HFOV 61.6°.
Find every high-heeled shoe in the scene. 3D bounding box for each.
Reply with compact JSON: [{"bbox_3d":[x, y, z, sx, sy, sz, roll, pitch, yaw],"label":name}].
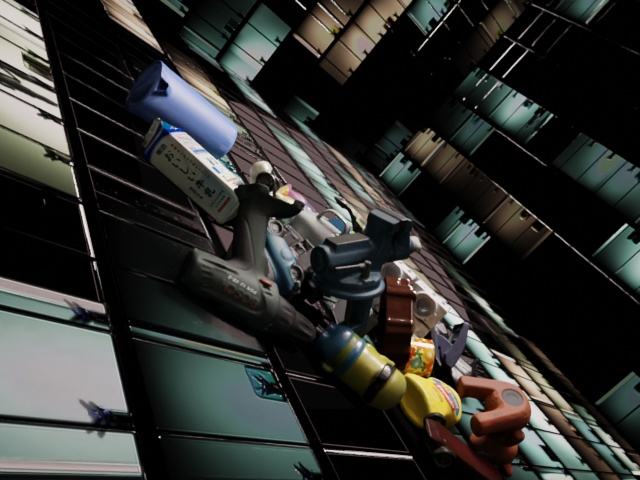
[{"bbox_3d":[0.273,0.270,1.298,0.249,0.086,0.145,30,38,31],"label":"high-heeled shoe"}]

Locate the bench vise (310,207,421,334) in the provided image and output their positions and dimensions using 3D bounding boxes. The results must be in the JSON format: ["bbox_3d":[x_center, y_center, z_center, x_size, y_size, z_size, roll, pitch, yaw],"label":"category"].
[{"bbox_3d":[0.073,0.068,0.912,0.129,0.240,0.223,25,28,36],"label":"bench vise"}]

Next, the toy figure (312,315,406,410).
[{"bbox_3d":[0.055,0.197,0.855,0.180,0.082,0.089,43,4,-1],"label":"toy figure"}]

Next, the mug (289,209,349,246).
[{"bbox_3d":[-0.002,-0.013,1.012,0.107,0.109,0.081,43,29,15],"label":"mug"}]

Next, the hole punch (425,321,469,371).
[{"bbox_3d":[0.280,0.233,1.193,0.142,0.092,0.115,97,-9,-78],"label":"hole punch"}]

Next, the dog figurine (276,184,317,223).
[{"bbox_3d":[-0.037,-0.016,1.206,0.219,0.108,0.191,43,13,-3],"label":"dog figurine"}]

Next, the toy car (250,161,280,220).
[{"bbox_3d":[-0.104,-0.055,1.069,0.073,0.056,0.201,-39,123,-85],"label":"toy car"}]

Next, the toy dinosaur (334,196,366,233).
[{"bbox_3d":[0.145,0.088,1.293,0.471,0.105,0.198,62,7,13],"label":"toy dinosaur"}]

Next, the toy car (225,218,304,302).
[{"bbox_3d":[-0.106,0.040,0.900,0.103,0.109,0.162,-11,66,-42],"label":"toy car"}]

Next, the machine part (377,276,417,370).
[{"bbox_3d":[0.141,0.158,1.014,0.056,0.179,0.179,5,16,2],"label":"machine part"}]

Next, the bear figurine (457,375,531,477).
[{"bbox_3d":[0.314,0.350,1.002,0.132,0.195,0.120,0,39,-8],"label":"bear figurine"}]

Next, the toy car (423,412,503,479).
[{"bbox_3d":[0.235,0.364,0.891,0.202,0.053,0.089,40,25,-21],"label":"toy car"}]

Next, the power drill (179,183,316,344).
[{"bbox_3d":[-0.085,0.032,0.814,0.232,0.207,0.086,24,-18,-26],"label":"power drill"}]

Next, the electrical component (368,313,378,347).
[{"bbox_3d":[0.142,0.194,1.162,0.119,0.047,0.075,18,28,-55],"label":"electrical component"}]

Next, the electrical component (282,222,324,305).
[{"bbox_3d":[-0.040,0.050,0.977,0.134,0.058,0.114,47,-25,28],"label":"electrical component"}]

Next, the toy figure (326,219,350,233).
[{"bbox_3d":[-0.001,-0.004,1.119,0.154,0.064,0.057,-22,90,-40],"label":"toy figure"}]

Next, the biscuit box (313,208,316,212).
[{"bbox_3d":[-0.085,-0.079,1.342,0.202,0.063,0.059,27,20,-47],"label":"biscuit box"}]
